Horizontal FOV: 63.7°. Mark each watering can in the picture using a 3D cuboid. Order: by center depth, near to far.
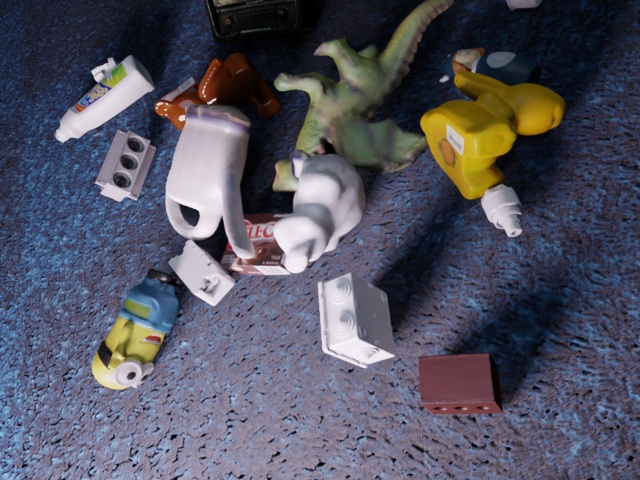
[{"bbox_3d":[-0.161,-0.101,0.802,0.350,0.103,0.224,21,96,53],"label":"watering can"}]

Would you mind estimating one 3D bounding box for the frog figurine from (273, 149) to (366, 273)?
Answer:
[{"bbox_3d":[0.002,-0.035,0.689,0.123,0.134,0.163,6,40,-1],"label":"frog figurine"}]

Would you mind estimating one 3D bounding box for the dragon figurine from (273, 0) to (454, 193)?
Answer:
[{"bbox_3d":[0.083,-0.208,0.805,0.408,0.121,0.246,-31,69,10],"label":"dragon figurine"}]
